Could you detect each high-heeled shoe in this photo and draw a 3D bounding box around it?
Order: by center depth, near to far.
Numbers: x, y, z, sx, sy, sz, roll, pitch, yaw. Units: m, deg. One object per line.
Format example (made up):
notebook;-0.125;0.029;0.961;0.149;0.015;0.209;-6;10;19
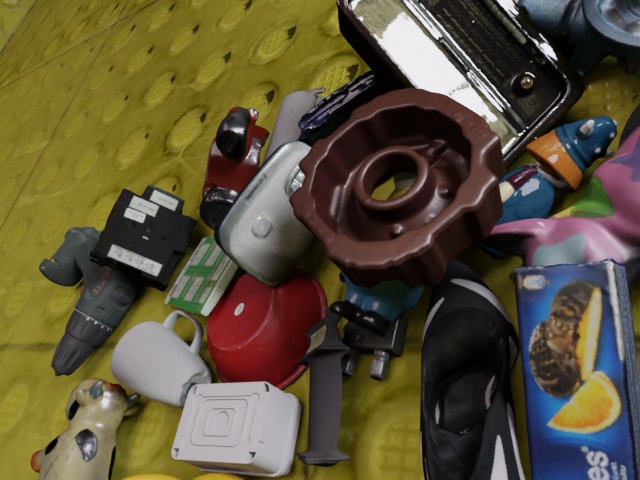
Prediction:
high-heeled shoe;0.099;0.093;0.400;0.086;0.145;0.249;-24;50;22

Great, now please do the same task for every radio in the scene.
radio;0.134;-0.179;0.528;0.131;0.073;0.229;-40;88;2

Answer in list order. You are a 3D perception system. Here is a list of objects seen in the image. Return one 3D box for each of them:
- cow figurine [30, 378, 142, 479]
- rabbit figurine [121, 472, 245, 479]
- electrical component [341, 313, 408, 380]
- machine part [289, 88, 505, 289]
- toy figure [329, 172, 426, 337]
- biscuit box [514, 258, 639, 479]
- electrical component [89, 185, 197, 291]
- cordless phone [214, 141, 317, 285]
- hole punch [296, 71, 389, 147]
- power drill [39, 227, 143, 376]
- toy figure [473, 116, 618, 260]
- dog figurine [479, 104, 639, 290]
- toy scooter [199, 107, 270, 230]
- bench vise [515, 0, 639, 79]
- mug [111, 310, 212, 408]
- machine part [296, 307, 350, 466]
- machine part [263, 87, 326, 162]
cow figurine;-0.275;0.249;0.626;0.127;0.085;0.195;-36;41;21
rabbit figurine;-0.130;0.284;0.488;0.173;0.121;0.163;-45;32;-18
electrical component;0.052;0.090;0.529;0.063;0.021;0.094;-3;59;37
machine part;0.064;-0.044;0.450;0.179;0.056;0.179;-14;55;21
toy figure;0.079;0.003;0.507;0.082;0.089;0.180;27;80;12
biscuit box;0.168;0.115;0.338;0.059;0.062;0.202;-8;80;35
electrical component;-0.244;-0.009;0.762;0.058;0.115;0.134;-29;37;61
cordless phone;-0.002;-0.001;0.567;0.184;0.088;0.146;34;77;8
hole punch;0.044;-0.133;0.637;0.142;0.115;0.092;-30;38;17
power drill;-0.360;0.069;0.827;0.208;0.085;0.232;23;74;49
toy figure;0.194;-0.051;0.478;0.058;0.064;0.154;45;99;21
dog figurine;0.237;-0.036;0.417;0.219;0.108;0.191;-21;50;29
toy scooter;-0.111;-0.106;0.725;0.075;0.183;0.135;13;38;-3
bench vise;0.255;-0.226;0.456;0.129;0.240;0.224;-45;59;-3
mug;-0.173;0.143;0.633;0.107;0.080;0.109;23;69;34
machine part;0.003;0.138;0.506;0.084;0.039;0.139;132;145;-54
machine part;-0.033;-0.108;0.699;0.079;0.079;0.243;-9;56;34
